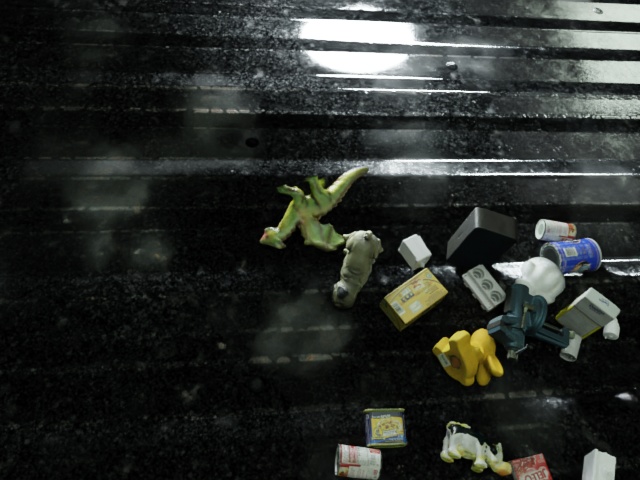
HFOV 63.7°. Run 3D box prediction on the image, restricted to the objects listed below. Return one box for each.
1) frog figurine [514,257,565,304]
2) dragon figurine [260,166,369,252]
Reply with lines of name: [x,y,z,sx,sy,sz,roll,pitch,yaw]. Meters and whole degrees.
frog figurine: [0.629,0.126,1.508,0.160,0.121,0.138,-14,81,-28]
dragon figurine: [0.005,-0.080,1.580,0.412,0.120,0.245,-17,79,-15]
